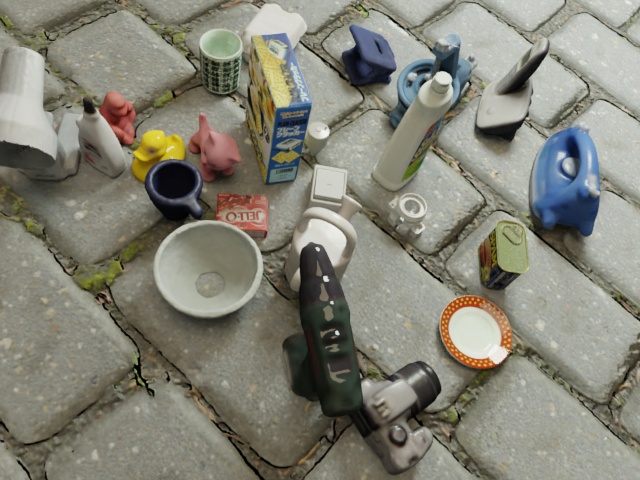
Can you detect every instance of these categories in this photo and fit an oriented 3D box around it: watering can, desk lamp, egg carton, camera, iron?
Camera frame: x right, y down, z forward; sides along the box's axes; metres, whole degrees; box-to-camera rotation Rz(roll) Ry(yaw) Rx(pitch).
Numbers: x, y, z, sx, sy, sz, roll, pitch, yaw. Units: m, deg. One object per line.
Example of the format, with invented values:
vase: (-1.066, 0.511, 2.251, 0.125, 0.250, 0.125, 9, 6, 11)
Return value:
watering can: (0.006, 0.002, 0.907, 0.101, 0.194, 0.173, 13, 61, -4)
desk lamp: (-0.457, -0.181, 0.902, 0.118, 0.213, 0.203, 2, 62, -9)
egg carton: (-0.098, -0.420, 1.181, 0.107, 0.069, 0.150, 25, 61, 3)
camera: (0.126, 0.250, 0.852, 0.137, 0.101, 0.143, -28, 71, -23)
iron: (0.489, -0.143, 1.108, 0.118, 0.141, 0.258, 12, 61, -4)

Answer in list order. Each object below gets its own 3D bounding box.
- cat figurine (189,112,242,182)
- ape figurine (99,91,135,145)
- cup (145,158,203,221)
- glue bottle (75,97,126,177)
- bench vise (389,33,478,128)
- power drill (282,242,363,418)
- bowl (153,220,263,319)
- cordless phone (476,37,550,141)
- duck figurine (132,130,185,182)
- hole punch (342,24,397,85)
cat figurine: (-0.184, -0.165, 1.002, 0.067, 0.117, 0.127, -20, 68, -20)
ape figurine: (-0.360, -0.224, 1.013, 0.076, 0.092, 0.078, 30, 61, 6)
cup: (-0.232, -0.065, 0.953, 0.092, 0.095, 0.117, -36, 74, -25)
glue bottle: (-0.367, -0.175, 0.940, 0.078, 0.173, 0.037, 29, 61, 6)
bench vise: (0.231, -0.333, 1.113, 0.121, 0.219, 0.208, 32, 61, 7)
power drill: (-0.002, 0.145, 0.822, 0.076, 0.208, 0.229, -9, 65, -15)
bowl: (-0.177, 0.057, 0.911, 0.167, 0.074, 0.167, 5, 62, -8)
cordless phone: (0.394, -0.305, 1.150, 0.094, 0.185, 0.147, 18, 61, -1)
duck figurine: (-0.283, -0.158, 0.997, 0.077, 0.086, 0.105, 41, 63, 12)
hole punch: (0.107, -0.391, 1.193, 0.101, 0.091, 0.108, -11, 65, -16)
